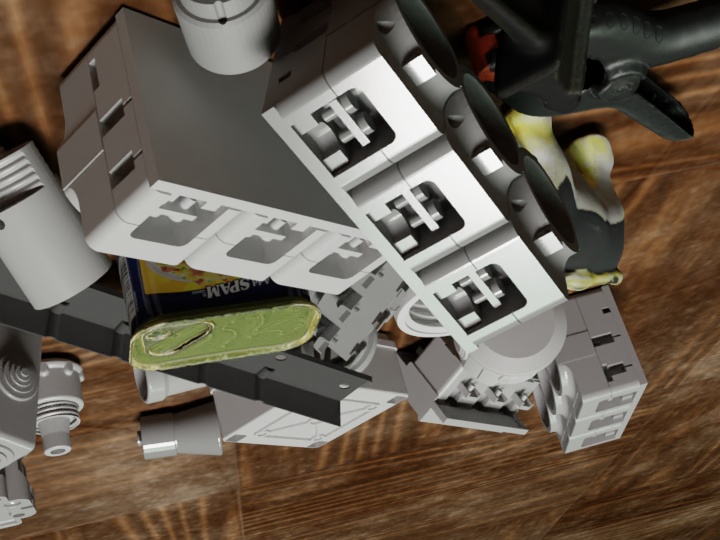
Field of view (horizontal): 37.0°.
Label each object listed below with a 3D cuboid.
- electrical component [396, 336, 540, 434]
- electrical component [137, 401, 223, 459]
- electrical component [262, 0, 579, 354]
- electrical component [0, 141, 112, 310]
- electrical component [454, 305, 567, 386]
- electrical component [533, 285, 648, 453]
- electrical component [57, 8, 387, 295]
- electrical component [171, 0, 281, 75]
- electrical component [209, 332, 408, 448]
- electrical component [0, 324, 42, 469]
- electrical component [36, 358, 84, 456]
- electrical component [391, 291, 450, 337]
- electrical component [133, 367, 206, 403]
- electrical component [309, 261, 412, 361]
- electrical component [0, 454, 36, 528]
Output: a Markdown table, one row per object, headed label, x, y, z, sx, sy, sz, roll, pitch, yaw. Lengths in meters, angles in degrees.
| label | x | y | z | sx | sy | sz | roll | pitch | yaw |
| --- | --- | --- | --- | --- | --- | --- | --- | --- | --- |
| electrical component | 0.092 | 0.093 | 0.897 | 0.121 | 0.078 | 0.063 | 16 | 118 | -48 |
| electrical component | -0.145 | 0.131 | 0.863 | 0.065 | 0.044 | 0.044 | -6 | 153 | -9 |
| electrical component | 0.032 | -0.051 | 0.474 | 0.062 | 0.089 | 0.150 | -29 | 121 | 22 |
| electrical component | -0.158 | -0.026 | 0.513 | 0.043 | 0.043 | 0.081 | -23 | 110 | 14 |
| electrical component | 0.108 | 0.044 | 0.794 | 0.080 | 0.080 | 0.051 | -12 | 159 | -10 |
| electrical component | 0.188 | 0.089 | 0.917 | 0.062 | 0.089 | 0.150 | -15 | 154 | -3 |
| electrical component | -0.057 | -0.047 | 0.500 | 0.150 | 0.089 | 0.062 | 12 | 143 | -44 |
| electrical component | -0.056 | -0.112 | 0.427 | 0.040 | 0.040 | 0.078 | -15 | 154 | -3 |
| electrical component | -0.039 | 0.090 | 0.823 | 0.109 | 0.056 | 0.109 | -34 | 149 | 32 |
| electrical component | -0.235 | 0.079 | 0.639 | 0.100 | 0.099 | 0.048 | -30 | 138 | 26 |
| electrical component | -0.208 | 0.093 | 0.724 | 0.048 | 0.062 | 0.048 | -13 | 154 | -6 |
| electrical component | 0.067 | 0.007 | 0.714 | 0.108 | 0.060 | 0.108 | -13 | 154 | -7 |
| electrical component | -0.131 | 0.069 | 0.748 | 0.046 | 0.040 | 0.040 | -11 | 154 | -25 |
| electrical component | 0.000 | 0.000 | 0.644 | 0.078 | 0.063 | 0.121 | -48 | 175 | -37 |
| electrical component | -0.280 | 0.158 | 0.819 | 0.058 | 0.057 | 0.078 | -11 | 154 | -12 |
